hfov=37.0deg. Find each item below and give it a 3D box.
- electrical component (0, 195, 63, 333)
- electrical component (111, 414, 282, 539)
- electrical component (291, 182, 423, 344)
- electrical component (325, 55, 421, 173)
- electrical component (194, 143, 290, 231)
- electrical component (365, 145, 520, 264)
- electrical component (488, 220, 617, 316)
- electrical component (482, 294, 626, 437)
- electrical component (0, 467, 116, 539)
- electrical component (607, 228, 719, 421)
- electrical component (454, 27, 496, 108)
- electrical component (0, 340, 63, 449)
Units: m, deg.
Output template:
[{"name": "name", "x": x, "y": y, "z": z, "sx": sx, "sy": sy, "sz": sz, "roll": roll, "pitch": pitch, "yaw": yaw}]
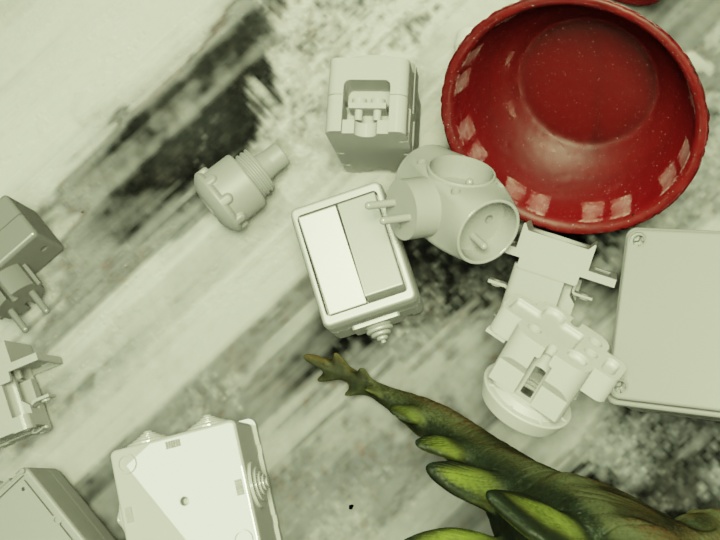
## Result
[{"name": "electrical component", "x": -0.240, "y": 0.008, "z": 0.727, "sx": 0.083, "sy": 0.047, "sz": 0.075, "roll": -41, "pitch": 76, "yaw": -1}, {"name": "electrical component", "x": -0.104, "y": 0.146, "z": 0.680, "sx": 0.100, "sy": 0.048, "sz": 0.099, "roll": -16, "pitch": 77, "yaw": 6}, {"name": "electrical component", "x": 0.000, "y": 0.000, "z": 0.686, "sx": 0.062, "sy": 0.061, "sz": 0.096, "roll": -18, "pitch": 77, "yaw": 4}, {"name": "electrical component", "x": 0.010, "y": -0.101, "z": 0.690, "sx": 0.050, "sy": 0.089, "sz": 0.055, "roll": 2, "pitch": 79, "yaw": 9}, {"name": "electrical component", "x": -0.076, "y": -0.060, "z": 0.719, "sx": 0.062, "sy": 0.048, "sz": 0.048, "roll": -38, "pitch": 76, "yaw": -8}, {"name": "electrical component", "x": 0.042, "y": -0.039, "z": 0.647, "sx": 0.079, "sy": 0.044, "sz": 0.077, "roll": -9, "pitch": 35, "yaw": -27}, {"name": "electrical component", "x": 0.117, "y": 0.006, "z": 0.672, "sx": 0.081, "sy": 0.042, "sz": 0.063, "roll": 18, "pitch": 100, "yaw": 12}, {"name": "electrical component", "x": 0.107, "y": 0.060, "z": 0.632, "sx": 0.078, "sy": 0.058, "sz": 0.057, "roll": 34, "pitch": 120, "yaw": 15}, {"name": "electrical component", "x": -0.203, "y": 0.170, "z": 0.682, "sx": 0.062, "sy": 0.061, "sz": 0.096, "roll": -43, "pitch": 76, "yaw": -2}, {"name": "electrical component", "x": 0.210, "y": 0.034, "z": 0.637, "sx": 0.109, "sy": 0.056, "sz": 0.108, "roll": 4, "pitch": 79, "yaw": 29}, {"name": "electrical component", "x": 0.079, "y": -0.132, "z": 0.713, "sx": 0.040, "sy": 0.040, "sz": 0.046, "roll": 14, "pitch": 86, "yaw": 11}, {"name": "electrical component", "x": -0.239, "y": 0.085, "z": 0.714, "sx": 0.081, "sy": 0.042, "sz": 0.063, "roll": -22, "pitch": 78, "yaw": 4}]
